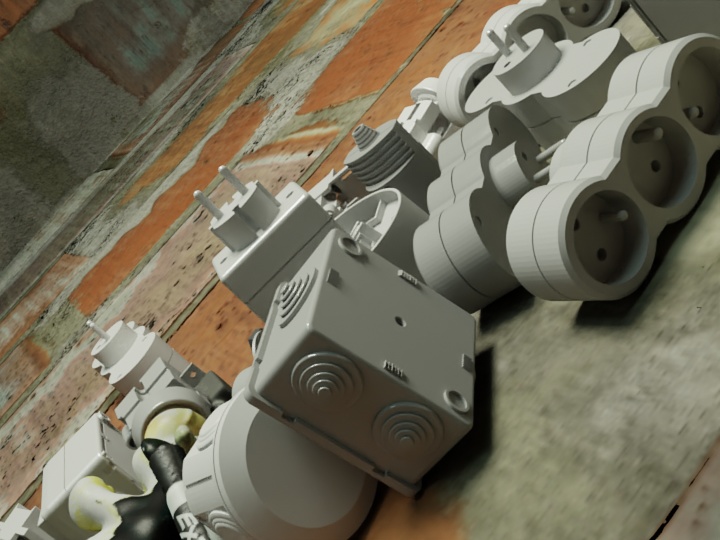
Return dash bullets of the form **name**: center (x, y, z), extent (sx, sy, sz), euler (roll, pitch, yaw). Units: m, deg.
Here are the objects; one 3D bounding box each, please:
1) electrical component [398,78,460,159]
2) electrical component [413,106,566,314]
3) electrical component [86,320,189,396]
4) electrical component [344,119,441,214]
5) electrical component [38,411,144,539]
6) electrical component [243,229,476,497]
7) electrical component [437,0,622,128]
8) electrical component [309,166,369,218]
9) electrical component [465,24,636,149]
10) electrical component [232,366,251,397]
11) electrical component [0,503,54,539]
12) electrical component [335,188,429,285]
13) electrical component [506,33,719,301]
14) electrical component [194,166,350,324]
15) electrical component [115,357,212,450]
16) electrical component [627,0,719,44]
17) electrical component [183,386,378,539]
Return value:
- **electrical component**: center (0.048, -0.100, 0.751), extent (0.055, 0.048, 0.066), euler (-58, 21, -12)
- **electrical component**: center (0.078, -0.042, 0.556), extent (0.074, 0.052, 0.138), euler (-34, 22, 32)
- **electrical component**: center (-0.192, 0.066, 0.875), extent (0.052, 0.074, 0.138), euler (-50, 19, -12)
- **electrical component**: center (0.026, -0.057, 0.652), extent (0.043, 0.081, 0.043), euler (-40, 19, 17)
- **electrical component**: center (-0.163, 0.139, 0.680), extent (0.061, 0.062, 0.096), euler (-46, 19, -3)
- **electrical component**: center (0.005, 0.037, 0.477), extent (0.048, 0.100, 0.099), euler (-50, 14, 29)
- **electrical component**: center (0.106, -0.151, 0.721), extent (0.138, 0.052, 0.074), euler (-46, 19, -1)
- **electrical component**: center (-0.023, -0.032, 0.766), extent (0.081, 0.042, 0.063), euler (-39, 21, 21)
- **electrical component**: center (0.102, -0.112, 0.616), extent (0.052, 0.074, 0.138), euler (-51, 19, -13)
- **electrical component**: center (-0.038, 0.064, 0.600), extent (0.078, 0.040, 0.040), euler (-29, 25, 41)
- **electrical component**: center (-0.230, 0.198, 0.733), extent (0.081, 0.042, 0.063), euler (-15, 37, 58)
- **electrical component**: center (0.000, 0.000, 0.607), extent (0.099, 0.064, 0.099), euler (-48, 23, 28)
- **electrical component**: center (0.112, -0.044, 0.487), extent (0.138, 0.052, 0.074), euler (-52, 20, -19)
- **electrical component**: center (-0.056, -0.022, 0.583), extent (0.066, 0.076, 0.047), euler (-45, 19, 0)
- **electrical component**: center (-0.118, 0.089, 0.658), extent (0.066, 0.048, 0.055), euler (-50, 25, -3)
- **electrical component**: center (0.180, -0.144, 0.532), extent (0.061, 0.062, 0.096), euler (-51, 19, -15)
- **electrical component**: center (-0.036, 0.090, 0.487), extent (0.051, 0.080, 0.080), euler (-31, 23, 51)
